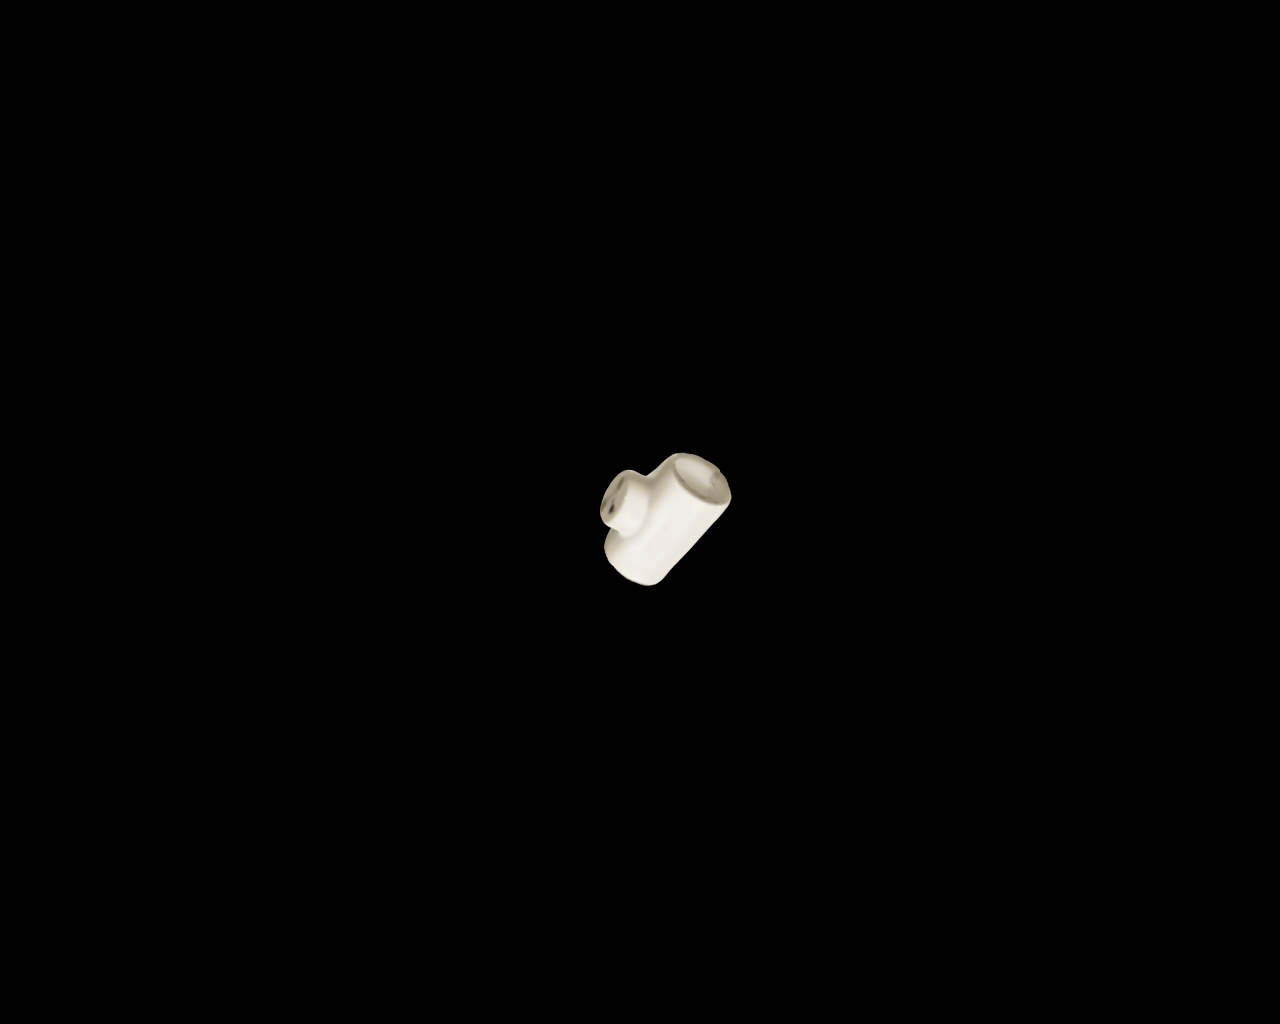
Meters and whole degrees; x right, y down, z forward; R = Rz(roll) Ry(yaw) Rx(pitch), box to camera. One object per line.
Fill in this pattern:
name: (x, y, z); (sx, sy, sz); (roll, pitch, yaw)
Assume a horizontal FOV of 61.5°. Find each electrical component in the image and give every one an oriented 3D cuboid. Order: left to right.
electrical component: (0.001, -0.003, 0.650); (0.079, 0.043, 0.077); (25, -54, -20)
